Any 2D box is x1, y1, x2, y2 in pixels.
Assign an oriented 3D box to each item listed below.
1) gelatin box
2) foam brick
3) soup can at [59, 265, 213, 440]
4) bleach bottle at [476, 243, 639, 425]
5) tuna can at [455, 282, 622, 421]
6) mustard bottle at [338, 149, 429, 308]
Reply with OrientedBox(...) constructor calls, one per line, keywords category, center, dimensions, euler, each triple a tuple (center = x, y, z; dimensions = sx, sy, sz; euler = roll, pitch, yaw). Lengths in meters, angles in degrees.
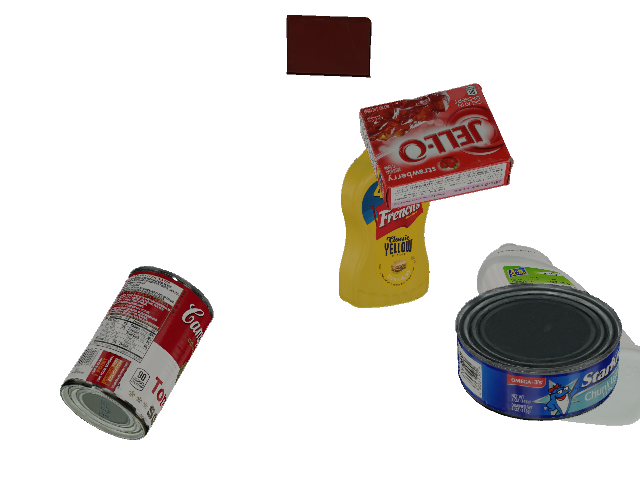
OrientedBox(category="gelatin box", center=(0.078, -0.065, 0.730), dimensions=(0.089, 0.073, 0.030), euler=(-13, -35, -4))
OrientedBox(category="foam brick", center=(0.007, -0.178, 0.978), dimensions=(0.078, 0.051, 0.053), euler=(2, 16, -1))
OrientedBox(category="soup can", center=(-0.127, 0.078, 0.741), dimensions=(0.068, 0.102, 0.068), euler=(19, -34, 13))
OrientedBox(category="bleach bottle", center=(0.195, 0.063, 0.911), dimensions=(0.102, 0.068, 0.251), euler=(6, 21, -5))
OrientedBox(category="tuna can", center=(0.115, 0.058, 0.567), dimensions=(0.086, 0.034, 0.086), euler=(-4, 27, 2))
OrientedBox(category="mustard bottle", center=(0.066, -0.032, 1.076), dimensions=(0.096, 0.192, 0.058), euler=(-8, 17, -27))
